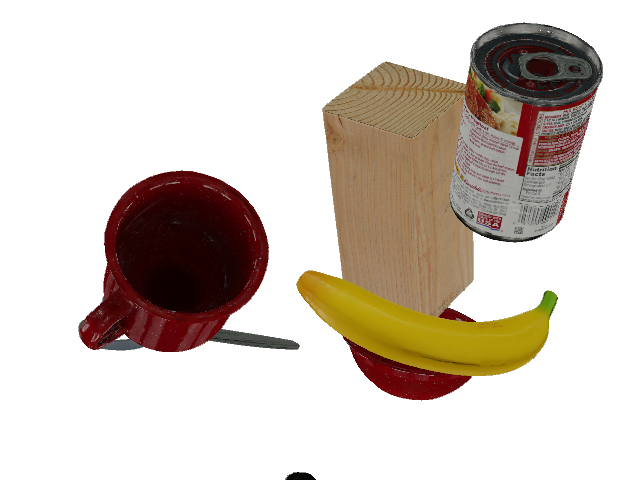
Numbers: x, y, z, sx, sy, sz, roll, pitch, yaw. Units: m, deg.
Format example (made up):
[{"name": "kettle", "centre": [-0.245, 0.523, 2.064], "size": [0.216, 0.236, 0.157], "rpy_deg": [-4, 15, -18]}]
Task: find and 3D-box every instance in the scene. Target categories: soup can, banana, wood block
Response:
[{"name": "soup can", "centre": [0.109, -0.057, 0.583], "size": [0.068, 0.068, 0.102], "rpy_deg": [1, -45, -1]}, {"name": "banana", "centre": [0.080, 0.061, 0.748], "size": [0.197, 0.069, 0.037], "rpy_deg": [7, -47, -15]}, {"name": "wood block", "centre": [0.072, -0.036, 0.922], "size": [0.091, 0.206, 0.090], "rpy_deg": [23, 47, 33]}]

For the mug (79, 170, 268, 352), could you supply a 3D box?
[{"name": "mug", "centre": [-0.093, 0.025, 0.629], "size": [0.117, 0.093, 0.082], "rpy_deg": [-42, -6, -27]}]

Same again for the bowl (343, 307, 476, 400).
[{"name": "bowl", "centre": [0.099, 0.122, 1.135], "size": [0.162, 0.055, 0.162], "rpy_deg": [5, 24, -2]}]

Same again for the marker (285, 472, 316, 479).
[{"name": "marker", "centre": [-0.030, 0.127, 0.420], "size": [0.020, 0.020, 0.121], "rpy_deg": [0, 19, 26]}]

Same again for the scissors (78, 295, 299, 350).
[{"name": "scissors", "centre": [-0.125, 0.075, 1.008], "size": [0.201, 0.016, 0.096], "rpy_deg": [-1, 33, -8]}]
